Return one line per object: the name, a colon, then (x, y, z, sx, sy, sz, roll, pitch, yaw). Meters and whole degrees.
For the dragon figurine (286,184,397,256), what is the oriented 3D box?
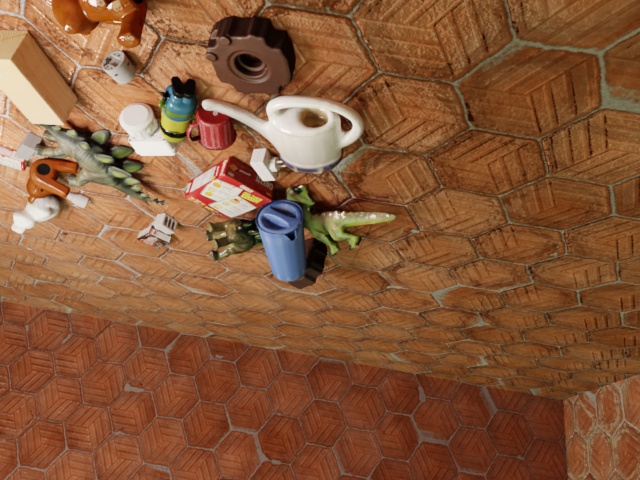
dragon figurine: (0.005, -0.075, 1.489, 0.240, 0.125, 0.405, 34, -35, -25)

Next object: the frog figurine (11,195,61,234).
frog figurine: (-0.956, -0.088, 1.739, 0.137, 0.163, 0.121, -10, -32, 34)

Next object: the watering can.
watering can: (-0.073, -0.246, 1.156, 0.348, 0.106, 0.220, 5, -27, 9)
